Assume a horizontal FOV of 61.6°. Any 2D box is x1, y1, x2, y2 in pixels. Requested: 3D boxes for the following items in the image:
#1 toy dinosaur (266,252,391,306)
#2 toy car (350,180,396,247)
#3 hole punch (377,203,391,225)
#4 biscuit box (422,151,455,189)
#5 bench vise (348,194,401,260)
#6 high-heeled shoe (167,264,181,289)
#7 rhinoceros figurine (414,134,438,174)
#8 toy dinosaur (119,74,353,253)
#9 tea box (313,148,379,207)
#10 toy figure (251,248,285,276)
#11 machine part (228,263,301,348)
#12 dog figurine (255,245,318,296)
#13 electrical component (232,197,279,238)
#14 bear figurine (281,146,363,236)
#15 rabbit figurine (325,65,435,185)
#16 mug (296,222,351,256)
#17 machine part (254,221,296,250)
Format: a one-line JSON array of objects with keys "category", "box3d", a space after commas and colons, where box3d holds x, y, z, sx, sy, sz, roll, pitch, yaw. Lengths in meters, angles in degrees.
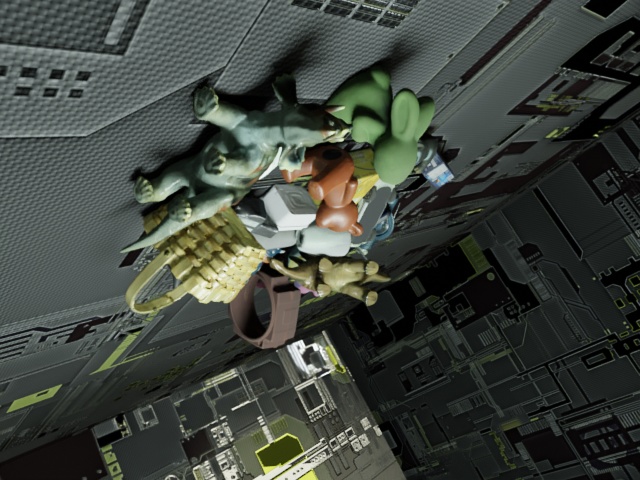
[{"category": "toy dinosaur", "box3d": [0.051, 0.081, 1.309, 0.471, 0.105, 0.199, 14, -178, -40]}, {"category": "toy car", "box3d": [0.110, -0.066, 1.229, 0.073, 0.056, 0.201, 0, 130, -32]}, {"category": "hole punch", "box3d": [0.103, -0.091, 1.324, 0.142, 0.092, 0.116, -35, -154, 17]}, {"category": "biscuit box", "box3d": [0.296, -0.187, 1.383, 0.059, 0.063, 0.202, -34, 165, 16]}, {"category": "bench vise", "box3d": [0.122, -0.027, 1.448, 0.223, 0.129, 0.240, -51, 172, 38]}, {"category": "high-heeled shoe", "box3d": [-0.254, 0.028, 1.139, 0.249, 0.086, 0.145, -51, 157, -70]}, {"category": "rhinoceros figurine", "box3d": [0.187, -0.188, 1.150, 0.190, 0.073, 0.112, -14, 161, -45]}, {"category": "toy dinosaur", "box3d": [-0.133, -0.104, 0.777, 0.405, 0.131, 0.192, -32, 166, 38]}, {"category": "tea box", "box3d": [0.049, -0.116, 1.148, 0.098, 0.068, 0.169, -18, 161, -36]}, {"category": "toy figure", "box3d": [-0.155, 0.041, 1.323, 0.154, 0.058, 0.064, -37, 165, 20]}, {"category": "machine part", "box3d": [-0.152, 0.167, 1.407, 0.087, 0.202, 0.200, -3, 107, -44]}, {"category": "dog figurine", "box3d": [-0.088, 0.085, 1.478, 0.219, 0.191, 0.108, -2, -145, 31]}, {"category": "electrical component", "box3d": [-0.135, -0.043, 1.017, 0.119, 0.048, 0.075, 14, 139, -37]}, {"category": "bear figurine", "box3d": [0.011, -0.078, 1.025, 0.132, 0.120, 0.195, -33, 142, -28]}, {"category": "rabbit figurine", "box3d": [0.106, -0.175, 0.849, 0.159, 0.170, 0.121, -38, 163, 33]}, {"category": "mug", "box3d": [-0.002, -0.004, 1.185, 0.107, 0.080, 0.109, 2, 169, -28]}, {"category": "machine part", "box3d": [-0.122, -0.015, 1.155, 0.079, 0.079, 0.243, -39, 164, 34]}]
